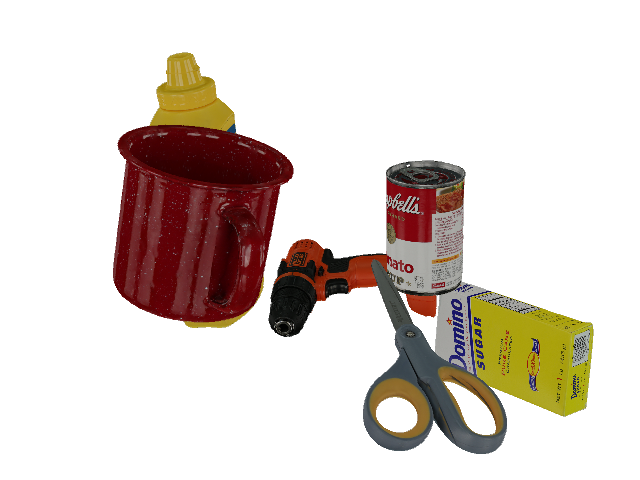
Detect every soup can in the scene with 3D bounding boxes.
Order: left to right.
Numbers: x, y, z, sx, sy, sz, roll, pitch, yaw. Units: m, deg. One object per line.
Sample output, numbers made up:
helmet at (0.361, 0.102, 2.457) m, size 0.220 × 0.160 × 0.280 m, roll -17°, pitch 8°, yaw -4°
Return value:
soup can at (0.091, -0.011, 0.926) m, size 0.068 × 0.102 × 0.068 m, roll -1°, pitch 22°, yaw 0°

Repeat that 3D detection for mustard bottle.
mustard bottle at (-0.084, -0.040, 0.768) m, size 0.058 × 0.191 × 0.096 m, roll -1°, pitch 25°, yaw 16°

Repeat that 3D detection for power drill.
power drill at (0.039, 0.052, 1.221) m, size 0.188 × 0.057 × 0.184 m, roll 0°, pitch 28°, yaw 8°

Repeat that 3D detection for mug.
mug at (-0.061, -0.004, 0.564) m, size 0.093 × 0.081 × 0.117 m, roll -4°, pitch 26°, yaw -33°

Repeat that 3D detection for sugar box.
sugar box at (0.198, 0.110, 1.118) m, size 0.048 × 0.093 × 0.177 m, roll -11°, pitch 19°, yaw -42°

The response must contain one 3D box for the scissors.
scissors at (0.046, 0.075, 0.708) m, size 0.096 × 0.016 × 0.202 m, roll -13°, pitch 36°, yaw -24°
